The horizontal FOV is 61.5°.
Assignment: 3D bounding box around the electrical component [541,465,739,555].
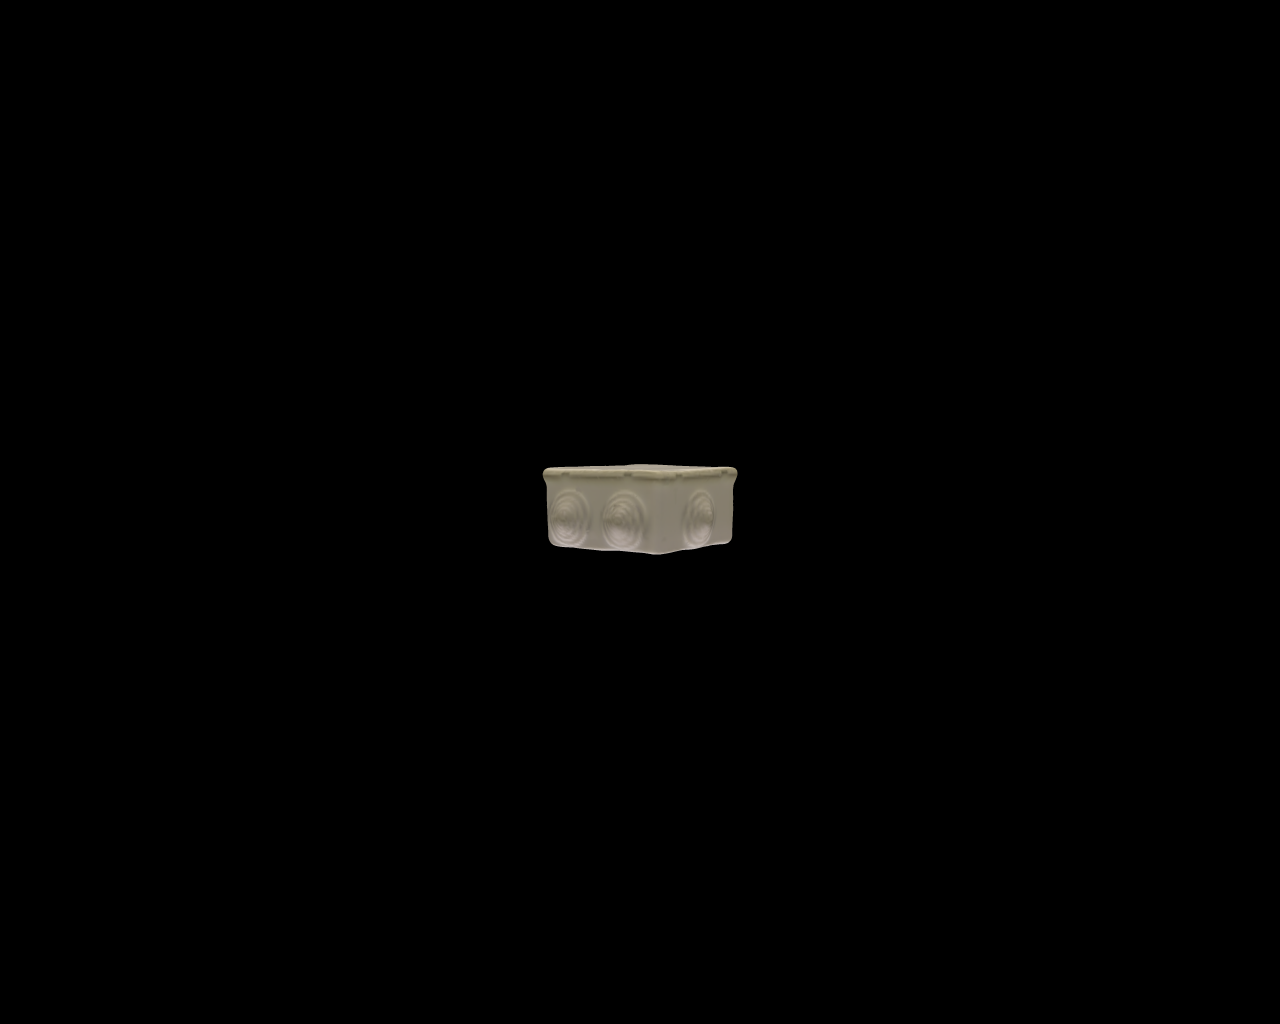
[{"bbox_3d":[0.001,-0.003,0.650,0.100,0.048,0.100,3,5,37],"label":"electrical component"}]
